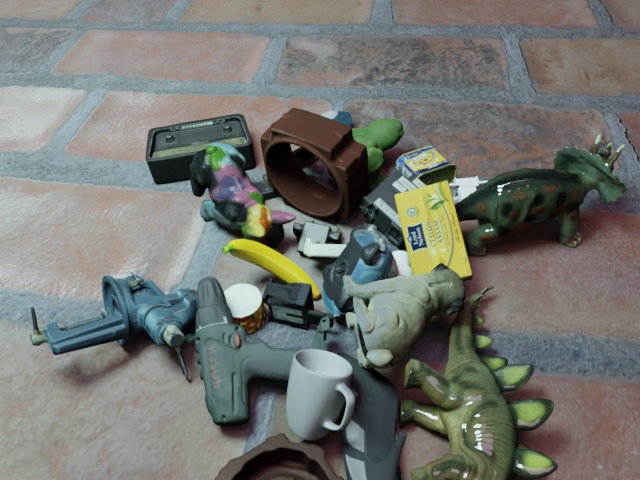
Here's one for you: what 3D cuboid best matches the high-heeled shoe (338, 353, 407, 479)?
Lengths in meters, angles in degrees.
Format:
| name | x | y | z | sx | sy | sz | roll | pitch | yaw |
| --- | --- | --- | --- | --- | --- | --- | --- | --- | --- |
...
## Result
| name | x | y | z | sx | sy | sz | roll | pitch | yaw |
| --- | --- | --- | --- | --- | --- | --- | --- | --- | --- |
| high-heeled shoe | 0.055 | 0.274 | 0.761 | 0.086 | 0.145 | 0.249 | 16 | 13 | -21 |

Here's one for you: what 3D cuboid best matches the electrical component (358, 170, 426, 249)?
| name | x | y | z | sx | sy | sz | roll | pitch | yaw |
| --- | --- | --- | --- | --- | --- | --- | --- | --- | --- |
| electrical component | 0.158 | -0.066 | 1.036 | 0.134 | 0.058 | 0.115 | -38 | 77 | -27 |

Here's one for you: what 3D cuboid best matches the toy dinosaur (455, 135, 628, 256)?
| name | x | y | z | sx | sy | sz | roll | pitch | yaw |
| --- | --- | --- | --- | --- | --- | --- | --- | --- | --- |
| toy dinosaur | 0.367 | -0.075 | 0.961 | 0.405 | 0.192 | 0.131 | -11 | 45 | -8 |

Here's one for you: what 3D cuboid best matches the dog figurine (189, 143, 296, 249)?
| name | x | y | z | sx | sy | sz | roll | pitch | yaw |
| --- | --- | --- | --- | --- | --- | --- | --- | --- | --- |
| dog figurine | -0.144 | -0.076 | 1.012 | 0.108 | 0.191 | 0.219 | -29 | 36 | -29 |

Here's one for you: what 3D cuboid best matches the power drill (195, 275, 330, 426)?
| name | x | y | z | sx | sy | sz | roll | pitch | yaw |
| --- | --- | --- | --- | --- | --- | --- | --- | --- | --- |
| power drill | -0.086 | 0.157 | 0.817 | 0.207 | 0.086 | 0.232 | 0 | 65 | -10 |

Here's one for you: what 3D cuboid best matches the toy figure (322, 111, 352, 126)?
| name | x | y | z | sx | sy | sz | roll | pitch | yaw |
| --- | --- | --- | --- | --- | --- | --- | --- | --- | --- |
| toy figure | -0.003 | -0.266 | 1.259 | 0.154 | 0.057 | 0.064 | -10 | 9 | -4 |

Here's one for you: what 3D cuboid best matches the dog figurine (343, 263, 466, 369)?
| name | x | y | z | sx | sy | sz | roll | pitch | yaw |
| --- | --- | --- | --- | --- | --- | --- | --- | --- | --- |
| dog figurine | 0.143 | 0.112 | 0.794 | 0.191 | 0.121 | 0.172 | -9 | 43 | -5 |

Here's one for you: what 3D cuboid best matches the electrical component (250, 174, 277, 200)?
| name | x | y | z | sx | sy | sz | roll | pitch | yaw |
| --- | --- | --- | --- | --- | --- | --- | --- | --- | --- |
| electrical component | -0.121 | -0.104 | 1.134 | 0.063 | 0.021 | 0.094 | -16 | 47 | -12 |

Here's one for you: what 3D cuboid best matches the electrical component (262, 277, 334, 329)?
| name | x | y | z | sx | sy | sz | roll | pitch | yaw |
| --- | --- | --- | --- | --- | --- | --- | --- | --- | --- |
| electrical component | -0.032 | 0.109 | 0.894 | 0.119 | 0.074 | 0.048 | 5 | 48 | 14 |

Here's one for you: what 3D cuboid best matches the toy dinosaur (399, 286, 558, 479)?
| name | x | y | z | sx | sy | sz | roll | pitch | yaw |
| --- | --- | --- | --- | --- | --- | --- | --- | --- | --- |
| toy dinosaur | 0.211 | 0.236 | 0.748 | 0.199 | 0.105 | 0.471 | 6 | 46 | 1 |

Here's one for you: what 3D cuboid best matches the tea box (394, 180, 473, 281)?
| name | x | y | z | sx | sy | sz | roll | pitch | yaw |
| --- | --- | --- | --- | --- | --- | --- | --- | --- | --- |
| tea box | 0.196 | -0.006 | 0.927 | 0.098 | 0.068 | 0.169 | -16 | 77 | 14 |

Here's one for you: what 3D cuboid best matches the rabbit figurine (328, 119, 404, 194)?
| name | x | y | z | sx | sy | sz | roll | pitch | yaw |
| --- | --- | --- | --- | --- | --- | --- | --- | --- | --- |
| rabbit figurine | 0.106 | -0.184 | 1.135 | 0.159 | 0.121 | 0.170 | 16 | 62 | 46 |

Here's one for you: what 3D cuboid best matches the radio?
| name | x | y | z | sx | sy | sz | roll | pitch | yaw |
| --- | --- | --- | --- | --- | --- | --- | --- | --- | --- |
| radio | -0.267 | -0.207 | 1.205 | 0.230 | 0.073 | 0.131 | -10 | 47 | -6 |

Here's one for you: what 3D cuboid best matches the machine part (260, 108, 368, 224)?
| name | x | y | z | sx | sy | sz | roll | pitch | yaw |
| --- | --- | --- | --- | --- | --- | --- | --- | --- | --- |
| machine part | -0.012 | -0.138 | 1.037 | 0.202 | 0.200 | 0.087 | 23 | 55 | 23 |

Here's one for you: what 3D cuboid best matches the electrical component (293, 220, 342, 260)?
| name | x | y | z | sx | sy | sz | roll | pitch | yaw |
| --- | --- | --- | --- | --- | --- | --- | --- | --- | --- |
| electrical component | -0.004 | -0.003 | 1.020 | 0.102 | 0.045 | 0.078 | 7 | 77 | 12 |

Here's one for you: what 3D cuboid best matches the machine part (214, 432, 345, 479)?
| name | x | y | z | sx | sy | sz | roll | pitch | yaw |
| --- | --- | --- | --- | --- | --- | --- | --- | --- | --- |
| machine part | -0.049 | 0.342 | 0.687 | 0.179 | 0.056 | 0.179 | -1 | 44 | 1 |

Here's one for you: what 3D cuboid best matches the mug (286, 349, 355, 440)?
| name | x | y | z | sx | sy | sz | roll | pitch | yaw |
| --- | --- | --- | --- | --- | --- | --- | --- | --- | --- |
| mug | 0.003 | 0.217 | 0.724 | 0.081 | 0.107 | 0.110 | -1 | 20 | -46 |

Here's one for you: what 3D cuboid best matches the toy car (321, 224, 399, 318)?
| name | x | y | z | sx | sy | sz | roll | pitch | yaw |
| --- | --- | --- | --- | --- | --- | --- | --- | --- | --- |
| toy car | 0.077 | 0.059 | 0.906 | 0.103 | 0.161 | 0.109 | 23 | 18 | -28 |

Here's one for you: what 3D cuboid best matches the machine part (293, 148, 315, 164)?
| name | x | y | z | sx | sy | sz | roll | pitch | yaw |
| --- | --- | --- | --- | --- | --- | --- | --- | --- | --- |
| machine part | -0.022 | -0.192 | 1.158 | 0.084 | 0.039 | 0.139 | -22 | 8 | -23 |

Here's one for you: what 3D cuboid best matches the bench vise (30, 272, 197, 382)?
| name | x | y | z | sx | sy | sz | roll | pitch | yaw |
| --- | --- | --- | --- | --- | --- | --- | --- | --- | --- |
| bench vise | -0.319 | 0.132 | 0.847 | 0.240 | 0.128 | 0.224 | -14 | 37 | -33 |
